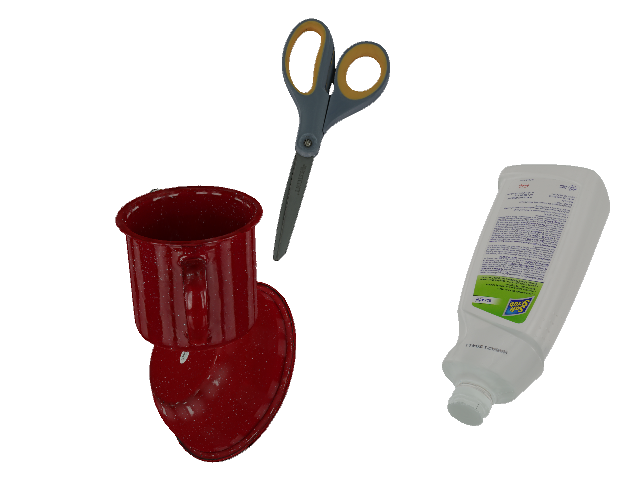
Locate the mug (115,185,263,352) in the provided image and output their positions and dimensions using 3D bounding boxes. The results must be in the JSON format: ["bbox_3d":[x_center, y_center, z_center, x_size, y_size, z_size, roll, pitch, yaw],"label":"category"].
[{"bbox_3d":[-0.080,0.024,0.682,0.093,0.081,0.117,-5,25,-9],"label":"mug"}]

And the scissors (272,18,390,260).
[{"bbox_3d":[0.009,-0.081,0.838,0.096,0.202,0.016,-1,-17,-2],"label":"scissors"}]

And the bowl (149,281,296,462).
[{"bbox_3d":[-0.096,0.103,0.904,0.055,0.162,0.162,26,-18,-40],"label":"bowl"}]

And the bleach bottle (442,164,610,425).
[{"bbox_3d":[0.157,0.043,0.882,0.103,0.250,0.068,3,-43,36],"label":"bleach bottle"}]

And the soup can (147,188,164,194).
[{"bbox_3d":[-0.139,-0.015,1.160,0.102,0.068,0.068,12,3,14],"label":"soup can"}]
